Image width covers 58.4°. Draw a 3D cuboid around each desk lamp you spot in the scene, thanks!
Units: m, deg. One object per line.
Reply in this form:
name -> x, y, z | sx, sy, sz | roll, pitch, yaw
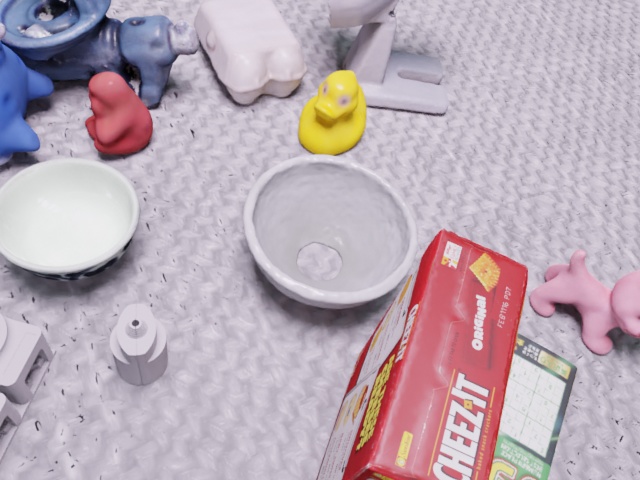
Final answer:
desk lamp -> 0.083, -0.268, 0.668 | 0.203, 0.213, 0.118 | 4, 57, -11

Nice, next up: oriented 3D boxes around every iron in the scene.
iron -> -0.395, -0.150, 0.521 | 0.258, 0.141, 0.118 | 2, 57, -12

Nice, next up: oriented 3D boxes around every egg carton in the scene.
egg carton -> -0.087, -0.236, 0.694 | 0.107, 0.069, 0.150 | -18, 64, -23

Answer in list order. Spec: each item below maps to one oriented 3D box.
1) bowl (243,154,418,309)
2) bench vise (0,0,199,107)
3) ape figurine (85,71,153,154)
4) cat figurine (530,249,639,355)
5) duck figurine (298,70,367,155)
bowl -> 0.005, 0.002, 0.559 | 0.167, 0.074, 0.167 | 6, 57, -9
bench vise -> -0.232, -0.247, 0.575 | 0.208, 0.219, 0.121 | -7, 60, -17
ape figurine -> -0.211, -0.134, 0.585 | 0.076, 0.092, 0.078 | 11, 56, -6
cat figurine -> 0.296, 0.054, 0.569 | 0.127, 0.117, 0.067 | 35, 57, 10
duck figurine -> 0.021, -0.158, 0.660 | 0.077, 0.086, 0.105 | 33, 56, 9
